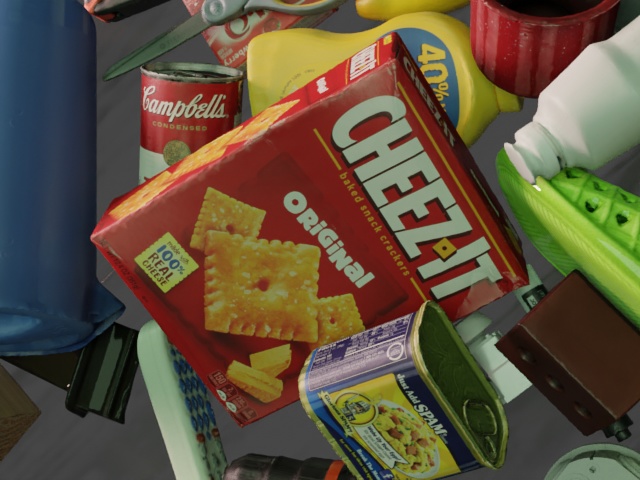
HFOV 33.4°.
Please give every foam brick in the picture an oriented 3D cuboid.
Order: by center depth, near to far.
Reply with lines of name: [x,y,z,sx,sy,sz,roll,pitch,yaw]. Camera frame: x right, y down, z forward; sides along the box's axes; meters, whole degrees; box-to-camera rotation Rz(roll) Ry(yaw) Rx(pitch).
foam brick: [0.151,0.067,0.619,0.051,0.053,0.078,-42,80,-20]

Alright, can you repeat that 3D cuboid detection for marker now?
marker: [0.154,0.070,0.659,0.020,0.020,0.121,-34,76,14]

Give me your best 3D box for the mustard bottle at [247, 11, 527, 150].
mustard bottle: [0.052,-0.095,0.684,0.192,0.058,0.096,-4,102,18]

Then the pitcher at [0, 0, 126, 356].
pitcher: [-0.223,-0.048,0.721,0.145,0.149,0.243,-15,67,34]

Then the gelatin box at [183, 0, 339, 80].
gelatin box: [-0.043,-0.166,0.740,0.089,0.030,0.073,-34,76,15]

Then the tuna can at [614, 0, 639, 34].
tuna can: [0.199,-0.152,0.651,0.086,0.033,0.086,-1,86,20]

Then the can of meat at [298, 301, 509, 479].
can of meat: [0.049,0.096,0.621,0.084,0.057,0.102,-23,113,27]

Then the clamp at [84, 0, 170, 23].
clamp: [-0.103,-0.249,0.763,0.210,0.036,0.165,-44,73,11]

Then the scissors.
scissors: [-0.065,-0.176,0.722,0.202,0.016,0.096,-11,81,17]

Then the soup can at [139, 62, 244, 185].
soup can: [-0.087,-0.064,0.715,0.069,0.068,0.102,11,108,20]

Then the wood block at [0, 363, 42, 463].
wood block: [-0.318,0.089,0.788,0.206,0.090,0.091,45,102,17]

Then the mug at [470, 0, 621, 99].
mug: [0.124,-0.144,0.606,0.093,0.081,0.117,-13,62,1]

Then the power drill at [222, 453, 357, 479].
power drill: [0.014,0.236,0.677,0.185,0.057,0.187,7,89,19]

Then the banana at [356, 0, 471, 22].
banana: [0.113,-0.197,0.686,0.198,0.037,0.070,-42,59,11]

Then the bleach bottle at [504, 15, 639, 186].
bleach bottle: [0.210,-0.110,0.577,0.251,0.102,0.068,-35,71,-1]

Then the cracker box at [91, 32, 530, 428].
cracker box: [-0.004,0.001,0.655,0.214,0.072,0.164,-28,110,16]
